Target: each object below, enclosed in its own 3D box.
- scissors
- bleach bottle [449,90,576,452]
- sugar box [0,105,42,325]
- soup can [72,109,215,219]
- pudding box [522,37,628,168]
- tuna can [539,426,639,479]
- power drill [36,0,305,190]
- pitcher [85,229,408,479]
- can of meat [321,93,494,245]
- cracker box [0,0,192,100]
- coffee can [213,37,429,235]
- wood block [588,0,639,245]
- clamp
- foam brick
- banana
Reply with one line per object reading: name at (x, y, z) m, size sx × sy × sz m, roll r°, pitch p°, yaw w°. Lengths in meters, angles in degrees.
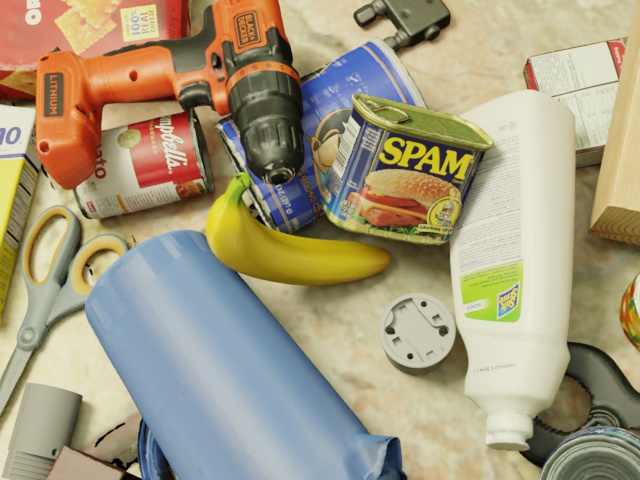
scissors at (-0.204, 0.070, 0.827) m, size 0.096 × 0.016 × 0.201 m, roll 5°, pitch 73°, yaw 6°
bleach bottle at (0.131, 0.023, 0.757) m, size 0.068 × 0.103 × 0.251 m, roll 21°, pitch 63°, yaw -32°
sugar box at (-0.282, -0.024, 0.847) m, size 0.093 × 0.048 × 0.176 m, roll 6°, pitch 74°, yaw 7°
soup can at (-0.140, -0.059, 0.836) m, size 0.102 × 0.068 × 0.068 m, roll -13°, pitch 72°, yaw 1°
pudding box at (0.225, -0.109, 0.837) m, size 0.113 × 0.039 × 0.090 m, roll -12°, pitch 73°, yaw 3°
tuna can at (0.191, 0.170, 0.717) m, size 0.086 × 0.033 × 0.086 m, roll 0°, pitch 89°, yaw 23°
power drill at (-0.105, -0.096, 0.759) m, size 0.187 × 0.057 × 0.184 m, roll -14°, pitch 53°, yaw 5°
pitcher at (-0.067, 0.120, 0.750) m, size 0.149 × 0.145 × 0.243 m, roll -31°, pitch 69°, yaw -18°
can of meat at (0.058, -0.048, 0.750) m, size 0.102 × 0.057 × 0.084 m, roll 10°, pitch 114°, yaw -23°
cracker box at (-0.214, -0.201, 0.876) m, size 0.213 × 0.072 × 0.164 m, roll 0°, pitch 72°, yaw -1°
coffee can at (0.005, -0.076, 0.811) m, size 0.140 × 0.103 × 0.103 m, roll -29°, pitch 72°, yaw -5°
wood block at (0.263, -0.102, 0.765) m, size 0.091 × 0.090 × 0.206 m, roll 13°, pitch 79°, yaw 7°
clamp at (0.198, 0.146, 0.754) m, size 0.210 × 0.036 × 0.164 m, roll 26°, pitch 89°, yaw 18°
foam brick at (-0.172, 0.194, 0.765) m, size 0.051 × 0.053 × 0.078 m, roll 22°, pitch 76°, yaw 11°
banana at (-0.022, 0.006, 0.759) m, size 0.070 × 0.197 × 0.037 m, roll -21°, pitch 65°, yaw 27°
